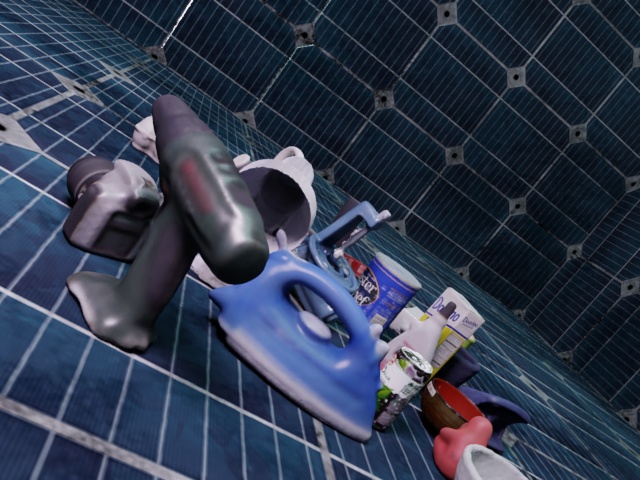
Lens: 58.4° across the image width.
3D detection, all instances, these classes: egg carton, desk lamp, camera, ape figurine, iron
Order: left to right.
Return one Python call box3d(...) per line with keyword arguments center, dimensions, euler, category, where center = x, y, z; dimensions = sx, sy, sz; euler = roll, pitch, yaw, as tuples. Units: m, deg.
box3d(center=(-0.244, -0.050, 0.713), dimensions=(0.136, 0.100, 0.144), euler=(45, 13, 36), category="camera")
box3d(center=(-0.326, -0.207, 1.195), dimensions=(0.107, 0.069, 0.150), euler=(35, 11, -10), category="egg carton")
box3d(center=(-0.086, -0.023, 0.804), dimensions=(0.118, 0.213, 0.203), euler=(36, 11, -6), category="desk lamp")
box3d(center=(-0.002, 0.112, 0.700), dimensions=(0.258, 0.141, 0.119), euler=(39, 11, 8), category="iron")
box3d(center=(0.200, 0.280, 0.777), dimensions=(0.077, 0.092, 0.076), euler=(42, 12, 23), category="ape figurine")

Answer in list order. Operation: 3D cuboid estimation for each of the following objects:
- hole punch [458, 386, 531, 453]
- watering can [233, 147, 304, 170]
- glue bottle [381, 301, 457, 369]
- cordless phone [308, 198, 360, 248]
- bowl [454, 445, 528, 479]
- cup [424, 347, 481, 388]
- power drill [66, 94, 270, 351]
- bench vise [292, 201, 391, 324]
box3d(center=(0.292, 0.297, 1.002), dimensions=(0.109, 0.091, 0.101), euler=(33, 12, -23), category="hole punch")
box3d(center=(-0.104, -0.106, 1.148), dimensions=(0.100, 0.194, 0.173), euler=(44, 12, 32), category="watering can")
box3d(center=(0.156, 0.164, 0.902), dimensions=(0.078, 0.173, 0.037), euler=(42, 11, 23), category="glue bottle")
box3d(center=(0.004, -0.021, 1.161), dimensions=(0.147, 0.185, 0.094), euler=(44, 12, 31), category="cordless phone")
box3d(center=(0.215, 0.328, 0.669), dimensions=(0.167, 0.074, 0.167), euler=(36, 11, -8), category="bowl")
box3d(center=(0.221, 0.229, 1.048), dimensions=(0.092, 0.095, 0.117), euler=(28, 14, -41), category="cup")
box3d(center=(-0.152, -0.011, 0.557), dimensions=(0.229, 0.208, 0.076), euler=(44, 13, 33), category="power drill")
box3d(center=(0.005, 0.003, 0.970), dimensions=(0.207, 0.219, 0.122), euler=(40, 11, 13), category="bench vise")
